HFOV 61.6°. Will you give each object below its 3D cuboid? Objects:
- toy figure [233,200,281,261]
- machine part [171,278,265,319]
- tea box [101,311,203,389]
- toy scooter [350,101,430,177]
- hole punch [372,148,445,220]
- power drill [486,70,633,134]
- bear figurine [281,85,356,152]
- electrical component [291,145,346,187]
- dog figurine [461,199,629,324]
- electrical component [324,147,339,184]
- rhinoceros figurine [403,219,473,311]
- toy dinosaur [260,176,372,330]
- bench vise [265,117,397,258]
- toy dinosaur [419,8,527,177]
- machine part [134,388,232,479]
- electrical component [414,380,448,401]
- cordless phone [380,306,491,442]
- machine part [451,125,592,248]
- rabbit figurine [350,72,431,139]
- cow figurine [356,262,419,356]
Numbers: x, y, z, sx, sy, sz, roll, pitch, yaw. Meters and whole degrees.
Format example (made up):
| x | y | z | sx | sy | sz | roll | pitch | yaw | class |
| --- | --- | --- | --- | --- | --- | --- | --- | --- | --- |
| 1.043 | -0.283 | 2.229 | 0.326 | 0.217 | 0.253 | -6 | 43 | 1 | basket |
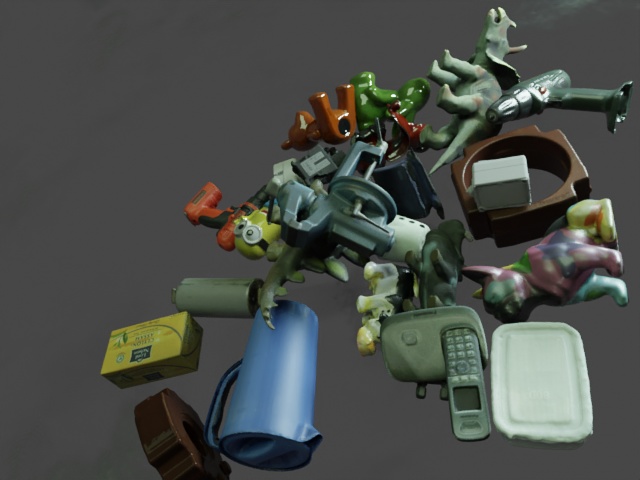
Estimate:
| x | y | z | sx | sy | sz | roll | pitch | yaw | class |
| --- | --- | --- | --- | --- | --- | --- | --- | --- | --- |
| -0.098 | -0.033 | 1.106 | 0.180 | 0.089 | 0.082 | -42 | 30 | -25 | toy figure |
| -0.187 | 0.111 | 1.023 | 0.243 | 0.079 | 0.079 | -3 | 50 | 24 | machine part |
| -0.312 | 0.207 | 1.006 | 0.170 | 0.068 | 0.098 | -16 | 44 | 12 | tea box |
| 0.136 | -0.214 | 1.110 | 0.184 | 0.135 | 0.075 | -23 | 45 | 9 | toy scooter |
| 0.159 | -0.095 | 0.987 | 0.092 | 0.142 | 0.116 | -24 | 13 | 4 | hole punch |
| 0.446 | -0.248 | 0.989 | 0.208 | 0.085 | 0.232 | 14 | 37 | 40 | power drill |
| -0.010 | -0.267 | 1.213 | 0.120 | 0.131 | 0.196 | -26 | 22 | -32 | bear figurine |
| 0.007 | -0.156 | 1.128 | 0.119 | 0.047 | 0.075 | -29 | 70 | -8 | electrical component |
| 0.329 | 0.036 | 0.804 | 0.219 | 0.108 | 0.191 | -8 | 50 | 25 | dog figurine |
| 0.008 | -0.165 | 1.188 | 0.078 | 0.045 | 0.102 | 34 | 68 | 28 | electrical component |
| 0.197 | 0.052 | 0.858 | 0.073 | 0.112 | 0.190 | -20 | 50 | 52 | rhinoceros figurine |
| -0.002 | -0.003 | 0.967 | 0.199 | 0.104 | 0.471 | 12 | 39 | 30 | toy dinosaur |
| 0.037 | -0.081 | 0.878 | 0.224 | 0.128 | 0.240 | 20 | 62 | 16 | bench vise |
| 0.311 | -0.268 | 1.078 | 0.192 | 0.131 | 0.405 | 14 | 68 | -6 | toy dinosaur |
| -0.201 | 0.302 | 0.792 | 0.056 | 0.179 | 0.180 | -36 | 44 | -8 | machine part |
| 0.171 | 0.192 | 0.801 | 0.063 | 0.021 | 0.094 | -3 | 48 | 24 | electrical component |
| 0.160 | 0.187 | 0.739 | 0.147 | 0.088 | 0.184 | -11 | 50 | 17 | cordless phone |
| 0.341 | -0.093 | 0.929 | 0.202 | 0.087 | 0.201 | -16 | 46 | 11 | machine part |
| 0.160 | -0.306 | 1.190 | 0.170 | 0.121 | 0.159 | -12 | 52 | 21 | rabbit figurine |
| 0.112 | 0.114 | 0.876 | 0.098 | 0.068 | 0.167 | -1 | 51 | 19 | cow figurine |
